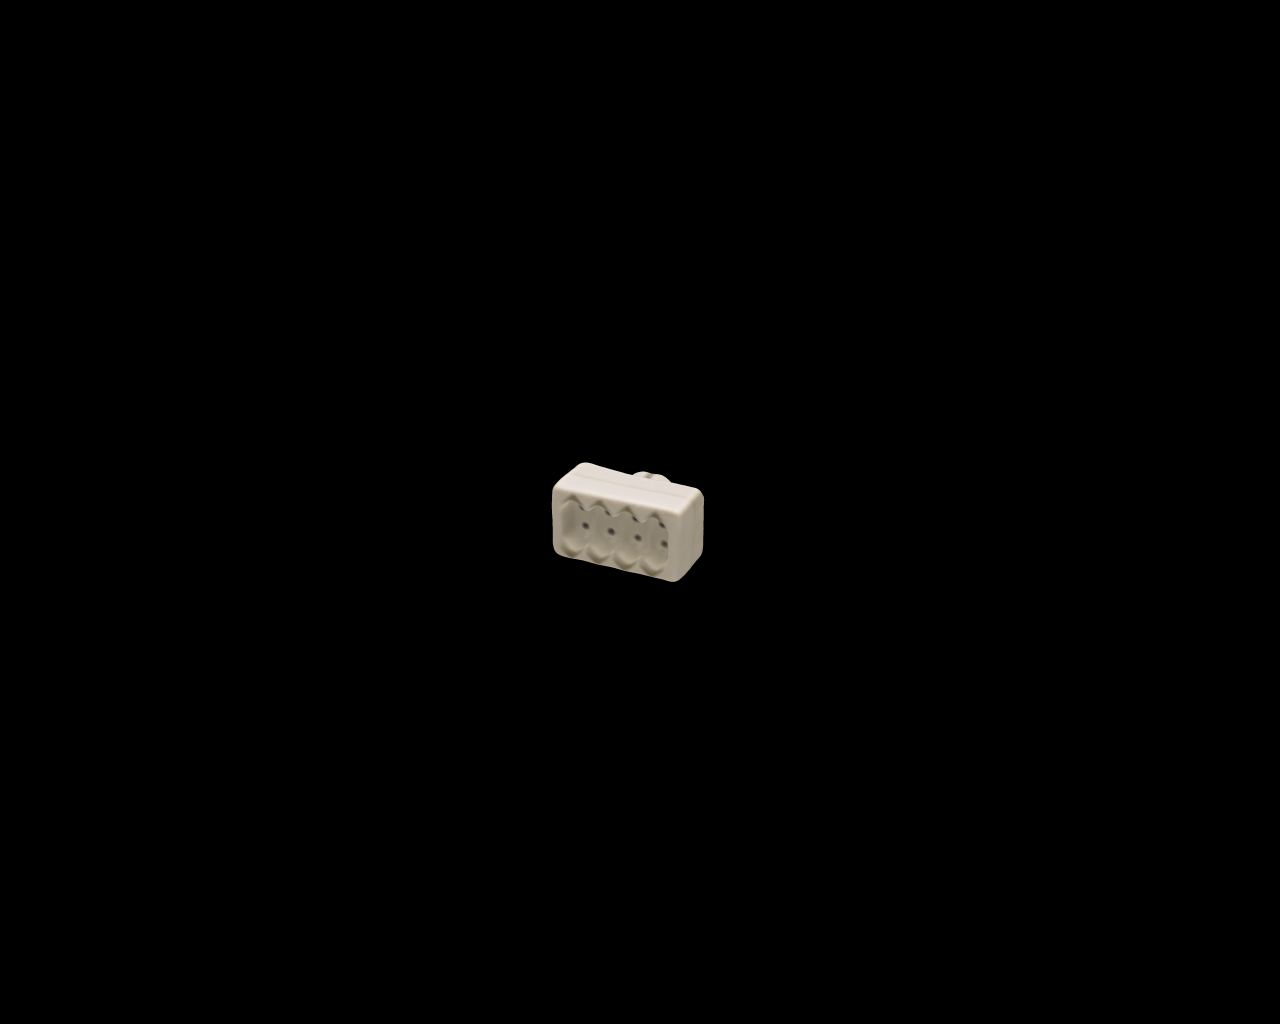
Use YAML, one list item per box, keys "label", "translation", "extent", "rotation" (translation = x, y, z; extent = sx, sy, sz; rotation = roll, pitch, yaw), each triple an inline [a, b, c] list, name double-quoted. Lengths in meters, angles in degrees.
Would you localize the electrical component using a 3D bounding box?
- label: "electrical component"
  translation: [0.001, -0.003, 0.650]
  extent: [0.083, 0.047, 0.076]
  rotation: [13, 32, 22]
